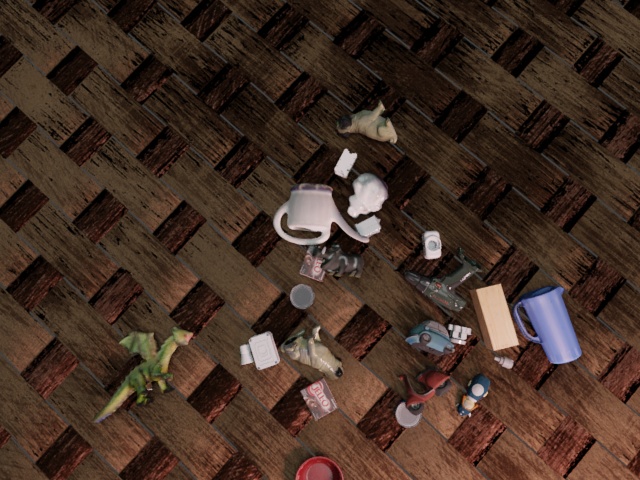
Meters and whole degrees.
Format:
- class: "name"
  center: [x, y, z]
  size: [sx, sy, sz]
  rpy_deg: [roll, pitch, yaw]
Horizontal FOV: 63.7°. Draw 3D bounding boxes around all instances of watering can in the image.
- class: "watering can"
  center: [0.006, -0.092, 1.819]
  size: [0.347, 0.103, 0.226]
  rpy_deg: [3, 81, 11]

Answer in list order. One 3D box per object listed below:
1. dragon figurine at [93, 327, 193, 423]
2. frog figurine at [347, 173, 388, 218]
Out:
- class: "dragon figurine"
  center: [-0.626, 0.435, 1.786]
  size: [0.411, 0.120, 0.247]
  rpy_deg: [-25, 65, -4]
- class: "frog figurine"
  center: [0.159, -0.156, 1.827]
  size: [0.161, 0.122, 0.136]
  rpy_deg: [-38, 102, -15]
